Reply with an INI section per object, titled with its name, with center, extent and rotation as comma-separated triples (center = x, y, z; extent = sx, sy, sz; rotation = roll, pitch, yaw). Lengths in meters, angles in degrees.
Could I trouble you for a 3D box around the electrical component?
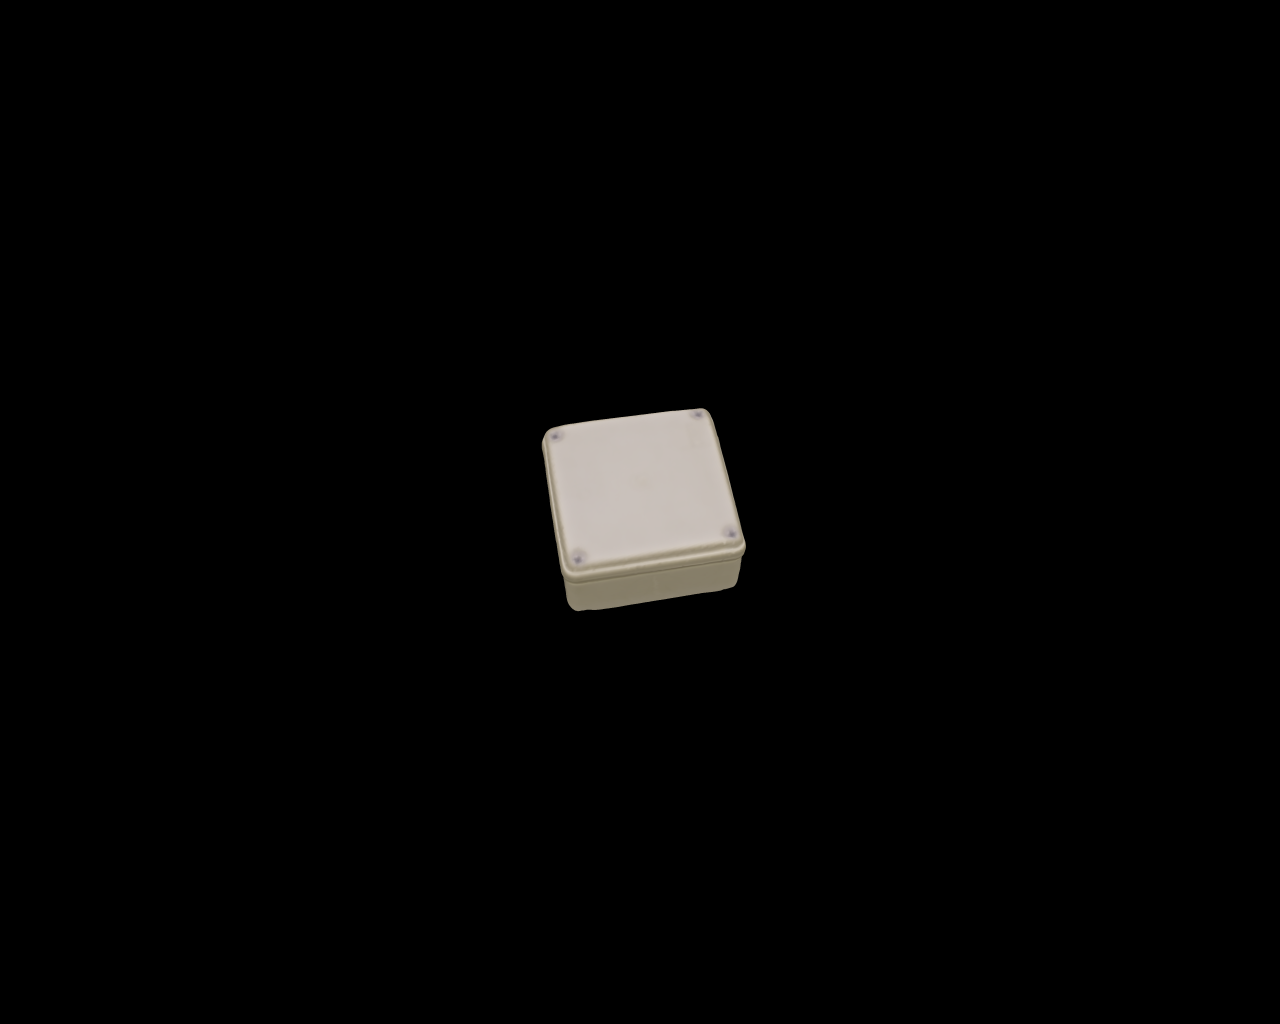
[electrical component]
center = 0.001, -0.003, 0.650
extent = 0.109, 0.109, 0.056
rotation = -8, -33, -5
